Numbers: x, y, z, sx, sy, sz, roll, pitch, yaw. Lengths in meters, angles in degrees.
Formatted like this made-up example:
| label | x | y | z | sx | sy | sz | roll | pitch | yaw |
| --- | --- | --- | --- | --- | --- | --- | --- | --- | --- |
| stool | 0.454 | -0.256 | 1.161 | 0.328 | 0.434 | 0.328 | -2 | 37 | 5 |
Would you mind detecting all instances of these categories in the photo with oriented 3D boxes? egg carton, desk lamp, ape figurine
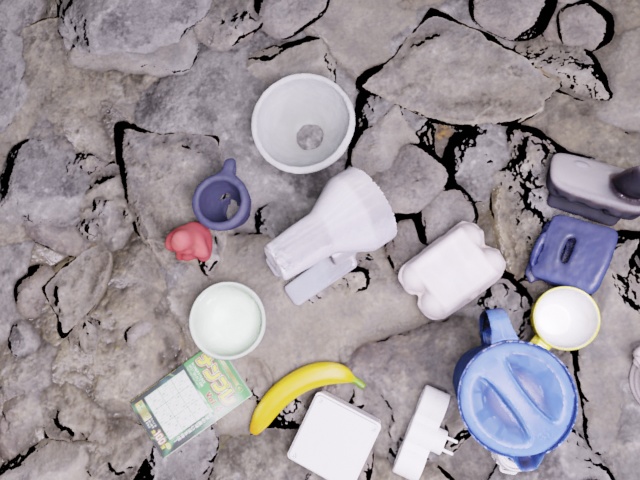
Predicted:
| label | x | y | z | sx | sy | sz | roll | pitch | yaw |
| --- | --- | --- | --- | --- | --- | --- | --- | --- | --- |
| egg carton | 0.202 | 0.048 | 0.879 | 0.150 | 0.069 | 0.107 | -38 | 79 | 1 |
| desk lamp | 0.008 | 0.003 | 0.838 | 0.203 | 0.213 | 0.118 | -36 | 79 | 2 |
| ape figurine | -0.215 | 0.004 | 0.930 | 0.077 | 0.092 | 0.076 | 36 | 88 | 11 |

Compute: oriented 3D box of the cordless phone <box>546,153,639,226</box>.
| label | x | y | z | sx | sy | sz | roll | pitch | yaw |
| --- | --- | --- | --- | --- | --- | --- | --- | --- | --- |
| cordless phone | 0.409 | -0.089 | 0.812 | 0.147 | 0.185 | 0.094 | 15 | 84 | 10 |

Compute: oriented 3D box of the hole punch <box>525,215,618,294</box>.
| label | x | y | z | sx | sy | sz | roll | pitch | yaw |
| --- | --- | --- | --- | --- | --- | --- | --- | --- | --- |
| hole punch | 0.370 | 0.023 | 0.849 | 0.101 | 0.091 | 0.109 | 22 | 85 | 10 |

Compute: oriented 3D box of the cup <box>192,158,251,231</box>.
| label | x | y | z | sx | sy | sz | roll | pitch | yaw |
| --- | --- | --- | --- | --- | --- | --- | --- | --- | --- |
| cup | -0.147 | -0.067 | 0.929 | 0.091 | 0.095 | 0.118 | 9 | 83 | 9 |

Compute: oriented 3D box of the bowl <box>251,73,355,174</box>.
| label | x | y | z | sx | sy | sz | roll | pitch | yaw |
| --- | --- | --- | --- | --- | --- | --- | --- | --- | --- |
| bowl | -0.024 | -0.181 | 0.939 | 0.167 | 0.075 | 0.167 | -1 | 82 | 8 |

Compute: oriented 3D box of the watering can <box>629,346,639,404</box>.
| label | x | y | z | sx | sy | sz | roll | pitch | yaw |
| --- | --- | --- | --- | --- | --- | --- | --- | --- | --- |
| watering can | 0.504 | 0.198 | 0.754 | 0.172 | 0.194 | 0.101 | 13 | 84 | 10 |
